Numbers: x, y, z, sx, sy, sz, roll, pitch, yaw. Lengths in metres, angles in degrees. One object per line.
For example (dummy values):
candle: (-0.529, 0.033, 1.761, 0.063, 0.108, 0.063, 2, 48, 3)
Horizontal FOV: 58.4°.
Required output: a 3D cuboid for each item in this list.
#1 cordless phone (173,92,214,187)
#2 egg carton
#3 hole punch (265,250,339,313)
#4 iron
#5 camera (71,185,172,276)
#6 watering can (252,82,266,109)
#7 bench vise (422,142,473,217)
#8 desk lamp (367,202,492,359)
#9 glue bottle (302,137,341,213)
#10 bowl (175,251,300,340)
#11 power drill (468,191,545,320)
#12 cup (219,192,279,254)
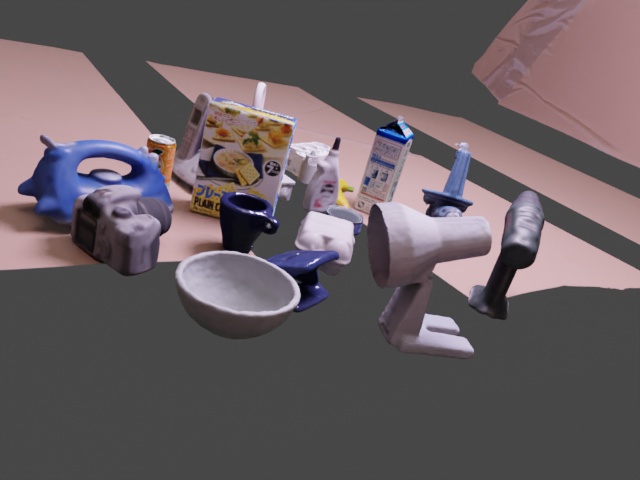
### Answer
cordless phone: (-0.243, -0.206, 1.203, 0.094, 0.185, 0.147, -8, 33, -44)
egg carton: (0.010, 0.004, 1.047, 0.107, 0.069, 0.150, 15, 23, -2)
hole punch: (-0.038, 0.047, 0.889, 0.100, 0.091, 0.109, 27, 25, 24)
iron: (-0.351, -0.106, 0.958, 0.259, 0.141, 0.118, -8, 33, -44)
camera: (-0.286, -0.029, 0.880, 0.142, 0.101, 0.137, 29, 26, 27)
watering can: (-0.160, -0.309, 1.482, 0.173, 0.194, 0.100, 7, 25, -22)
bench vise: (0.307, -0.099, 1.288, 0.122, 0.220, 0.207, 9, 24, -18)
desk lamp: (0.152, 0.054, 0.844, 0.204, 0.213, 0.117, 9, 24, -16)
glue bottle: (0.016, -0.143, 1.250, 0.078, 0.173, 0.037, -3, 29, -38)
bowl: (-0.115, 0.084, 0.773, 0.167, 0.075, 0.167, 14, 23, -6)
power drill: (0.342, 0.028, 1.038, 0.075, 0.208, 0.230, 21, 23, 11)
cup: (-0.122, -0.018, 0.974, 0.117, 0.095, 0.092, 28, 26, 26)
